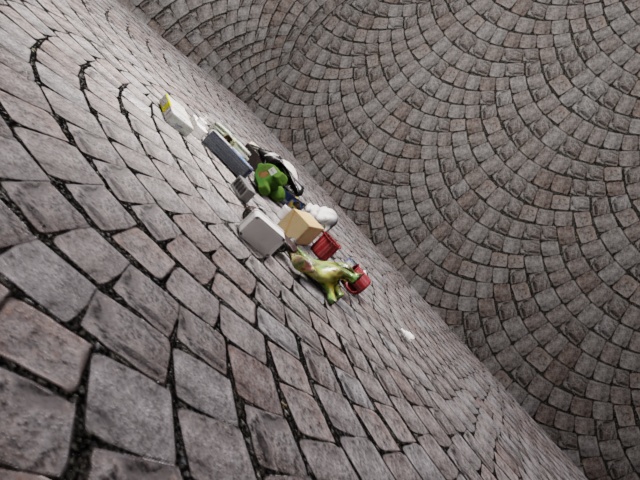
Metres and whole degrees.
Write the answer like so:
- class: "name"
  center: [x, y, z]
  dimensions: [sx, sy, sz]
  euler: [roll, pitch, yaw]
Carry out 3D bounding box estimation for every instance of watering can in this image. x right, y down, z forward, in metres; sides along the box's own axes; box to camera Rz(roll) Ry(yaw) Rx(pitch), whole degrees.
- class: "watering can"
  center: [-0.211, -0.370, 2.576]
  dimensions: [0.346, 0.103, 0.226]
  euler: [45, 8, -6]

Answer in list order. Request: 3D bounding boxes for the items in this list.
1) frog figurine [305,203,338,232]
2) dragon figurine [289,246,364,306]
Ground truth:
- class: "frog figurine"
  center: [0.007, -0.123, 2.450]
  dimensions: [0.158, 0.121, 0.140]
  euler: [55, 25, -15]
- class: "dragon figurine"
  center: [0.007, 0.080, 1.636]
  dimensions: [0.244, 0.121, 0.410]
  euler: [39, 7, 7]
